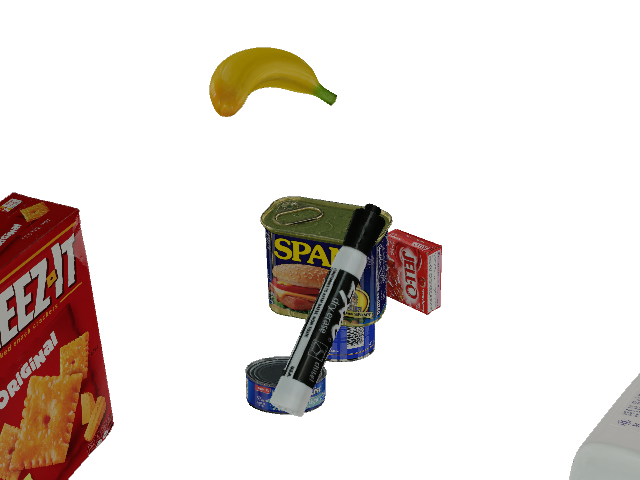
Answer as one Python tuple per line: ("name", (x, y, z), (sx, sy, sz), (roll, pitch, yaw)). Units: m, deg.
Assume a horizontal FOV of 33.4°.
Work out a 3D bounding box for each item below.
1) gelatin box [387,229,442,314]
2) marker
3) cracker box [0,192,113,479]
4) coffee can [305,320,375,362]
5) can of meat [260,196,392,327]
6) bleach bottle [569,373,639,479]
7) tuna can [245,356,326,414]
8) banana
("gelatin box", (0.113, 0.038, 1.320), (0.030, 0.089, 0.073), (-26, 35, -37))
("marker", (0.006, 0.035, 0.569), (0.020, 0.121, 0.020), (22, -15, 6))
("cracker box", (-0.231, 0.098, 0.783), (0.072, 0.214, 0.164), (12, 34, 20))
("coffee can", (0.028, 0.087, 1.514), (0.103, 0.140, 0.103), (0, 21, 0))
("can of meat", (0.005, 0.018, 0.862), (0.102, 0.084, 0.057), (10, 31, 18))
("bleach bottle", (0.242, 0.100, 0.637), (0.103, 0.068, 0.250), (18, 30, 31))
("tuna can", (-0.037, 0.153, 1.126), (0.086, 0.034, 0.086), (1, 14, 0))
("banana", (-0.052, -0.147, 0.966), (0.070, 0.037, 0.197), (37, 26, 19))
